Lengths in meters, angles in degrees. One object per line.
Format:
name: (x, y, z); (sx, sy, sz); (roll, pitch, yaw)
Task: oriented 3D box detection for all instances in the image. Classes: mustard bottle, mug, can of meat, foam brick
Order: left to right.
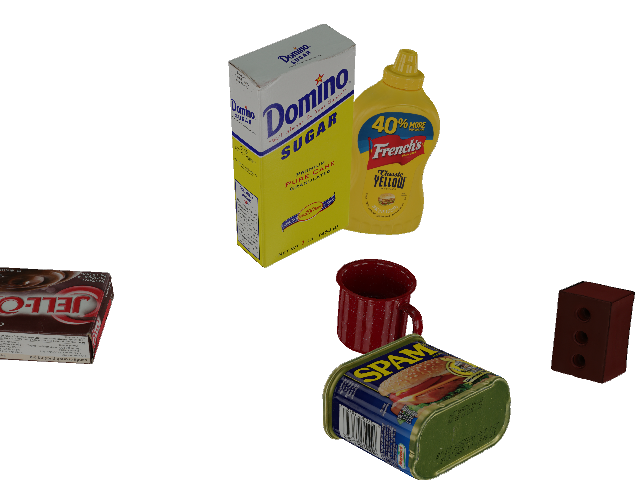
mug: (0.071, 0.084, 1.237); (0.117, 0.081, 0.093); (26, 36, 34)
mustard bottle: (0.071, -0.101, 1.088); (0.096, 0.192, 0.058); (4, 27, -14)
can of meat: (0.066, 0.112, 0.721); (0.101, 0.057, 0.084); (-18, 27, -39)
foam brick: (0.244, 0.082, 0.959); (0.053, 0.078, 0.051); (12, 17, 37)

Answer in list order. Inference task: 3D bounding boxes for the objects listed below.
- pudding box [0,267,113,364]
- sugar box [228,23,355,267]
pudding box: (-0.243, 0.064, 0.923); (0.113, 0.039, 0.090); (1, 32, 1)
sugar box: (-0.021, -0.071, 0.831); (0.093, 0.176, 0.048); (-28, 51, -28)
